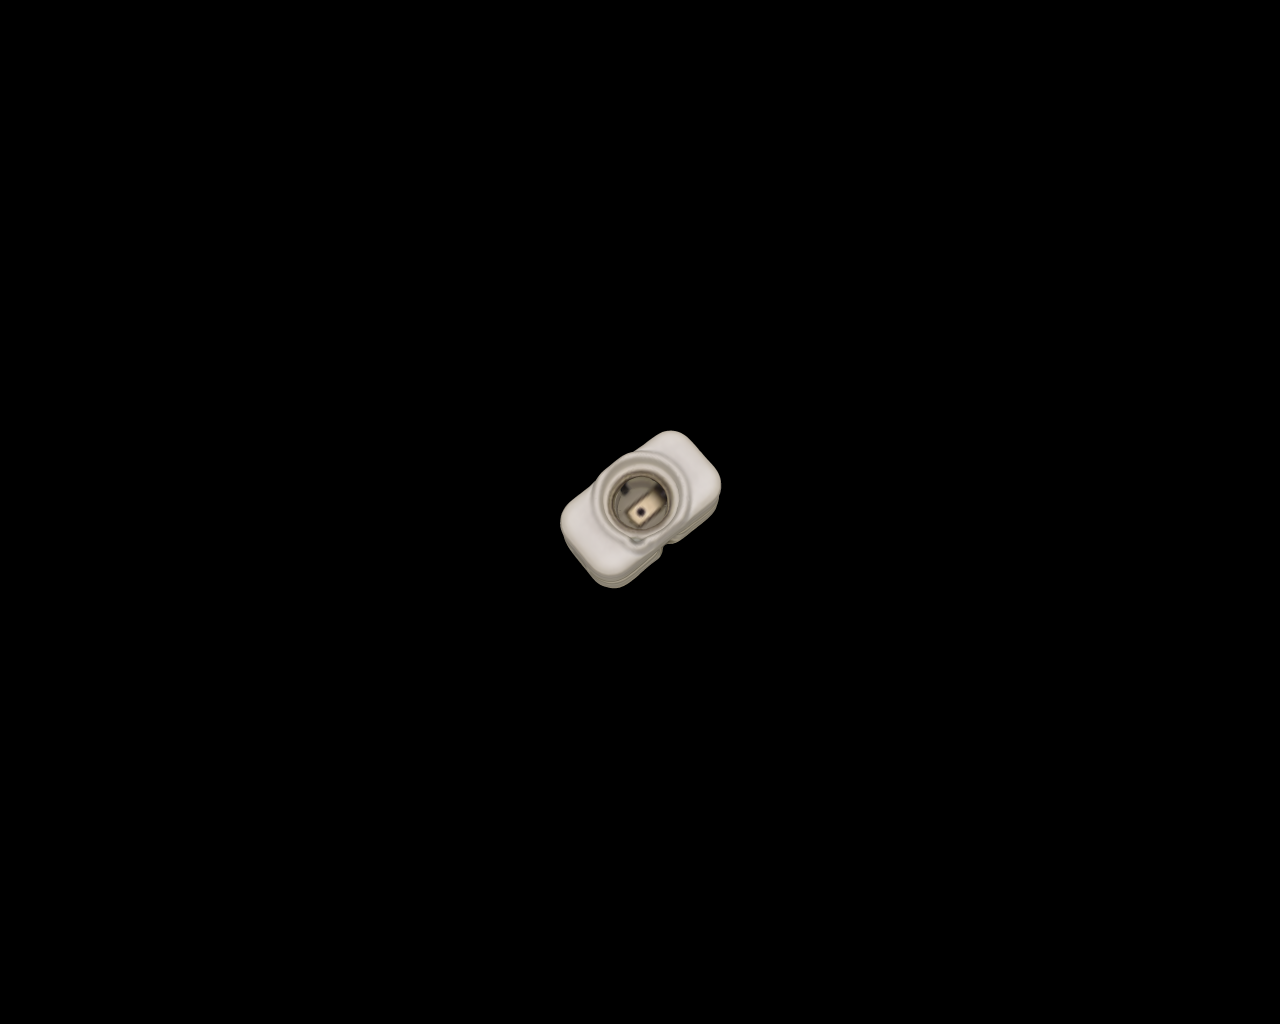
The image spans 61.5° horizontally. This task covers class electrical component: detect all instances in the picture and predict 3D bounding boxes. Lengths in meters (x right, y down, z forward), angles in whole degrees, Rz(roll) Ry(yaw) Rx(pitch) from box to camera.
[{"bbox_3d":[0.001,-0.003,0.650,0.095,0.054,0.059,-38,-9,-7],"label":"electrical component"}]
